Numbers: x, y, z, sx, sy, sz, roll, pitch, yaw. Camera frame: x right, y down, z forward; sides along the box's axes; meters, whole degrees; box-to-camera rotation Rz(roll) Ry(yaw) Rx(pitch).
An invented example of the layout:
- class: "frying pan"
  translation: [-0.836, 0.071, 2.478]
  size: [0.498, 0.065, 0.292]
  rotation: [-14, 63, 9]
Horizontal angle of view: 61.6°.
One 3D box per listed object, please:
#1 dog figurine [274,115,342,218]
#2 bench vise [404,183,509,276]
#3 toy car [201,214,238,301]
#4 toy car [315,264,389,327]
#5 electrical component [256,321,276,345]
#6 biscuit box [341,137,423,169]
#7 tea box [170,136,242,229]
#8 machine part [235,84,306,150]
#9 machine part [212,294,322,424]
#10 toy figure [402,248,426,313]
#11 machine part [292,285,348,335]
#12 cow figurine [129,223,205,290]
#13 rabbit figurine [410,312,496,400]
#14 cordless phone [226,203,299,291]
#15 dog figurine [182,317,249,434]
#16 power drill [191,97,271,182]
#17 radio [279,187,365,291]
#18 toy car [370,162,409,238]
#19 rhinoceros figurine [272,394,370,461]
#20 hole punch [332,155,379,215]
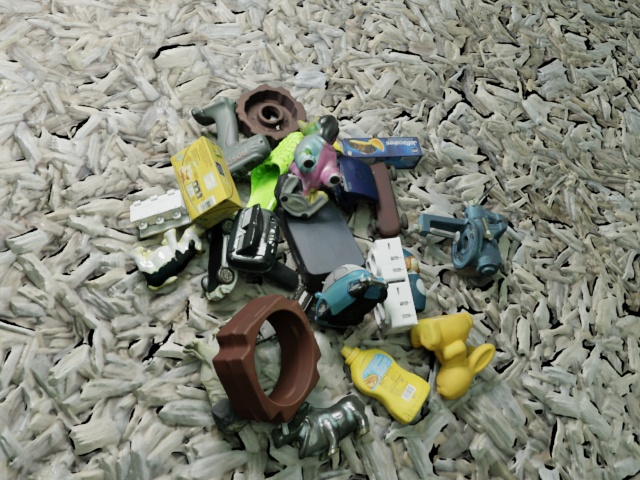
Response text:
- class: "dog figurine"
  translation: [-0.024, -0.176, 1.188]
  size: [0.108, 0.191, 0.219]
  rotation: [26, 34, -22]
- class: "bench vise"
  translation: [0.327, -0.024, 1.258]
  size: [0.241, 0.128, 0.223]
  rotation: [11, 60, -10]
- class: "toy car"
  translation: [-0.209, 0.035, 1.151]
  size: [0.056, 0.073, 0.202]
  rotation: [23, 55, -38]
- class: "toy car"
  translation: [0.055, 0.102, 1.076]
  size: [0.109, 0.161, 0.103]
  rotation: [13, 44, -37]
- class: "electrical component"
  translation: [-0.111, 0.180, 1.125]
  size: [0.094, 0.021, 0.063]
  rotation: [-26, 70, -22]
- class: "biscuit box"
  translation: [0.153, -0.218, 1.358]
  size: [0.203, 0.059, 0.063]
  rotation: [-3, 64, -12]
- class: "tea box"
  translation: [-0.244, -0.123, 1.149]
  size: [0.098, 0.068, 0.170]
  rotation: [-29, 65, 14]
- class: "machine part"
  translation: [-0.126, -0.310, 1.358]
  size: [0.179, 0.056, 0.179]
  rotation: [5, 62, -9]
- class: "machine part"
  translation: [-0.095, 0.219, 1.001]
  size: [0.201, 0.087, 0.201]
  rotation: [-44, 115, -51]
- class: "toy figure"
  translation: [0.203, 0.087, 1.211]
  size: [0.058, 0.064, 0.154]
  rotation: [-8, 68, 4]
- class: "machine part"
  translation: [0.000, 0.154, 1.151]
  size: [0.139, 0.039, 0.084]
  rotation: [30, 56, 7]
- class: "cow figurine"
  translation: [-0.306, 0.031, 1.141]
  size: [0.167, 0.068, 0.098]
  rotation: [-31, 78, -19]
- class: "rabbit figurine"
  translation: [0.276, 0.244, 1.130]
  size: [0.162, 0.122, 0.173]
  rotation: [-2, 77, -22]
- class: "cordless phone"
  translation: [-0.104, 0.019, 1.153]
  size: [0.184, 0.089, 0.146]
  rotation: [35, 47, -35]
- class: "dog figurine"
  translation: [-0.158, 0.254, 1.044]
  size: [0.172, 0.121, 0.190]
  rotation: [-31, 83, -12]
- class: "power drill"
  translation: [-0.240, -0.219, 1.250]
  size: [0.232, 0.086, 0.207]
  rotation: [-23, 62, 7]
- class: "radio"
  translation: [-0.002, -0.004, 1.194]
  size: [0.131, 0.073, 0.230]
  rotation: [-14, 56, -17]
- class: "toy car"
  translation: [0.155, -0.097, 1.300]
  size: [0.089, 0.053, 0.202]
  rotation: [-13, 63, 6]
- class: "rhinoceros figurine"
  translation: [0.003, 0.357, 1.026]
  size: [0.190, 0.073, 0.112]
  rotation: [-17, 69, -18]
- class: "hole punch"
  translation: [0.075, -0.134, 1.252]
  size: [0.092, 0.115, 0.142]
  rotation: [-17, 63, 18]
